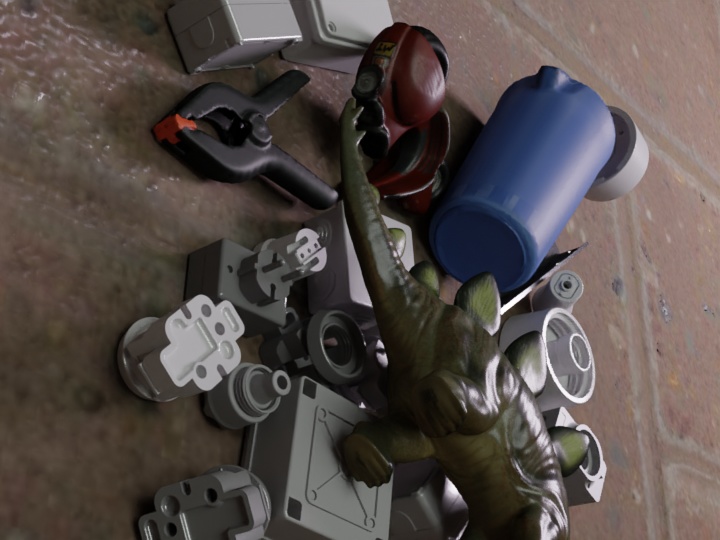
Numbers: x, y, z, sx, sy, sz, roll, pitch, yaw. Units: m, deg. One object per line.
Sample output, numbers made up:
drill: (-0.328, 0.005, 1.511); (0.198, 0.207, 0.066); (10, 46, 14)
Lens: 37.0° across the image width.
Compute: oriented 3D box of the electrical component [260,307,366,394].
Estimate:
electrical component: (-0.033, 0.062, 0.810); (0.058, 0.057, 0.078); (-35, 101, -53)

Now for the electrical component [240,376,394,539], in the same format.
electrical component: (-0.030, 0.148, 0.775); (0.109, 0.056, 0.108); (34, 48, -37)

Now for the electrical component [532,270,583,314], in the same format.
electrical component: (0.207, 0.026, 1.113); (0.044, 0.065, 0.044); (2, 70, -4)

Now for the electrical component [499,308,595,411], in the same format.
electrical component: (0.196, 0.090, 1.081); (0.108, 0.060, 0.108); (26, 54, -43)

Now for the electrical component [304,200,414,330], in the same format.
electrical component: (0.000, 0.000, 0.888); (0.100, 0.048, 0.099); (20, 58, -45)

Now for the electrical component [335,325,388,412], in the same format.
electrical component: (0.010, 0.078, 0.856); (0.058, 0.057, 0.078); (50, 41, -24)

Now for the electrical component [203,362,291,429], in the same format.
electrical component: (-0.075, 0.084, 0.742); (0.043, 0.062, 0.043); (26, 54, -43)

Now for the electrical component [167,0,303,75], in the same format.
electrical component: (-0.096, -0.197, 0.852); (0.096, 0.062, 0.061); (-21, 90, -53)

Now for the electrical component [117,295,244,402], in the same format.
electrical component: (-0.121, 0.054, 0.703); (0.058, 0.057, 0.078); (61, 37, -11)

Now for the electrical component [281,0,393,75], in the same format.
electrical component: (-0.027, -0.239, 0.962); (0.109, 0.056, 0.108); (-1, 75, -52)

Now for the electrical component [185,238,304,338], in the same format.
electrical component: (-0.075, 0.009, 0.767); (0.066, 0.077, 0.047); (28, 53, -42)

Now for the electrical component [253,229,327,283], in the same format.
electrical component: (-0.054, -0.009, 0.826); (0.040, 0.046, 0.040); (26, 54, -43)

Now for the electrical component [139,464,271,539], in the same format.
electrical component: (-0.091, 0.155, 0.684); (0.057, 0.078, 0.058); (4, 69, -71)

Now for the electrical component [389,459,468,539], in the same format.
electrical component: (0.057, 0.181, 0.862); (0.061, 0.062, 0.096); (61, 37, -11)

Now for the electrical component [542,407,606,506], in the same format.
electrical component: (0.197, 0.182, 1.044); (0.089, 0.056, 0.050); (52, 40, -22)

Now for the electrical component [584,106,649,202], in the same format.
electrical component: (0.287, -0.132, 1.269); (0.060, 0.108, 0.108); (33, 49, -46)
